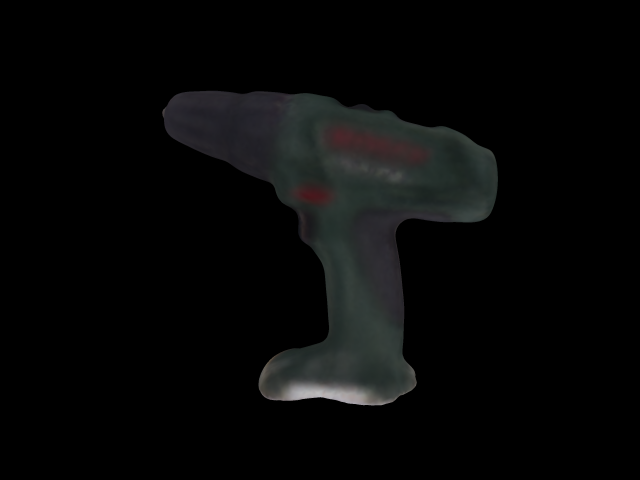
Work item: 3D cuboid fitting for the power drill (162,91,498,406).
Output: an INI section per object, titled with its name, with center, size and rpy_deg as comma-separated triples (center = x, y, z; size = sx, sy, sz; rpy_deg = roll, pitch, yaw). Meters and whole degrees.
[power drill]
center = 0.004, 0.001, 0.400
size = 0.229, 0.208, 0.075
rpy_deg = 1, 7, 5
